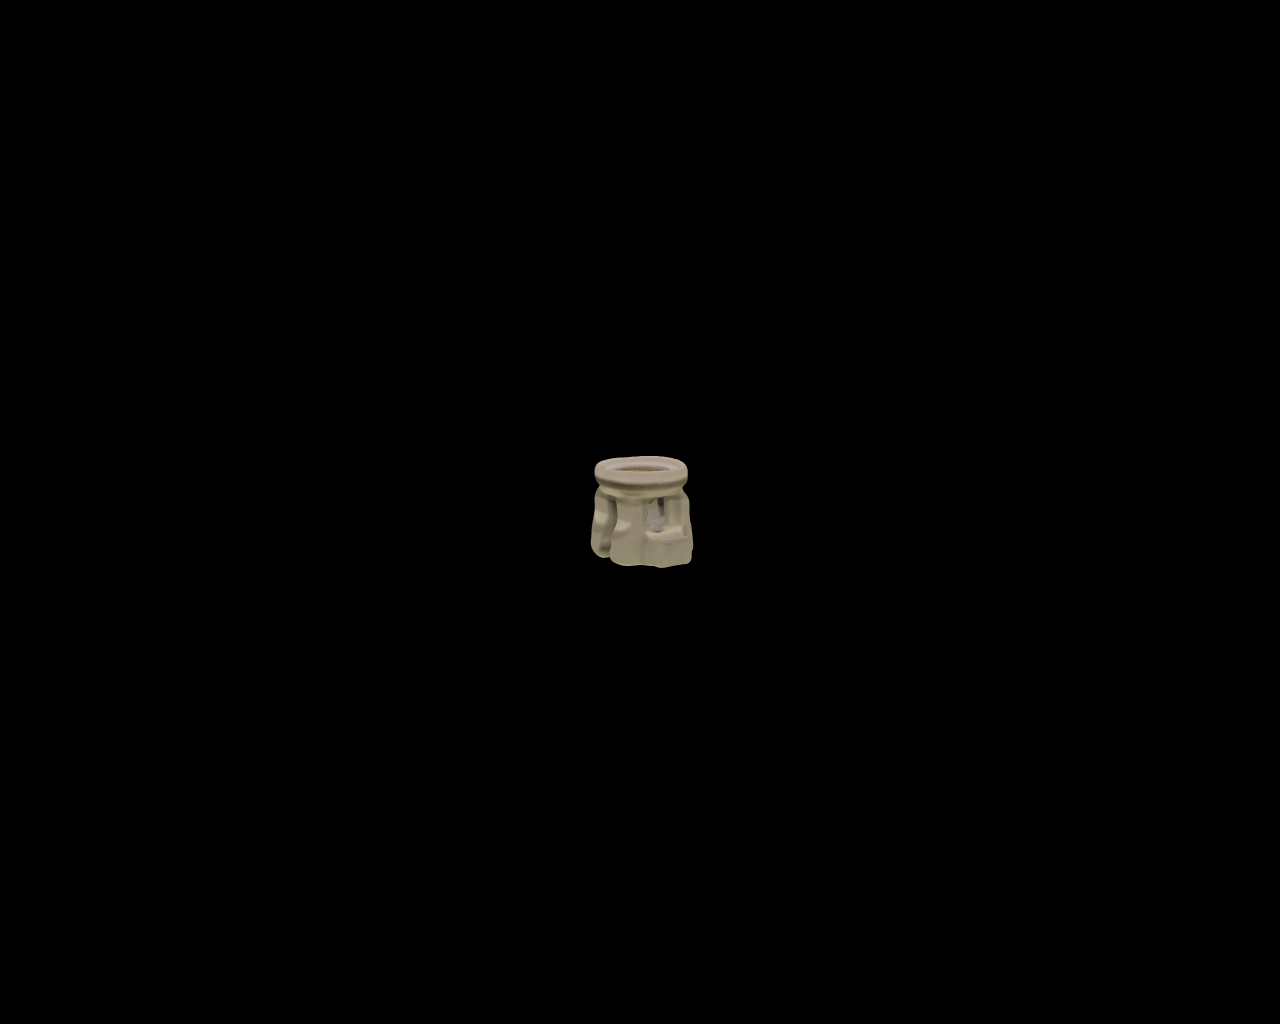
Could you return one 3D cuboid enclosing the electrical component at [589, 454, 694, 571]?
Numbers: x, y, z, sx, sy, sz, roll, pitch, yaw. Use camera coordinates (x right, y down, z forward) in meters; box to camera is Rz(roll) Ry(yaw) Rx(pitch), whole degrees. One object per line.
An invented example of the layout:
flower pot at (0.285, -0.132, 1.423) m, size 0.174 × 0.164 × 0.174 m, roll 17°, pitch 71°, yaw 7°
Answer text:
electrical component at (0.001, -0.003, 0.650) m, size 0.058 × 0.057 × 0.078 m, roll -8°, pitch 16°, yaw -31°
